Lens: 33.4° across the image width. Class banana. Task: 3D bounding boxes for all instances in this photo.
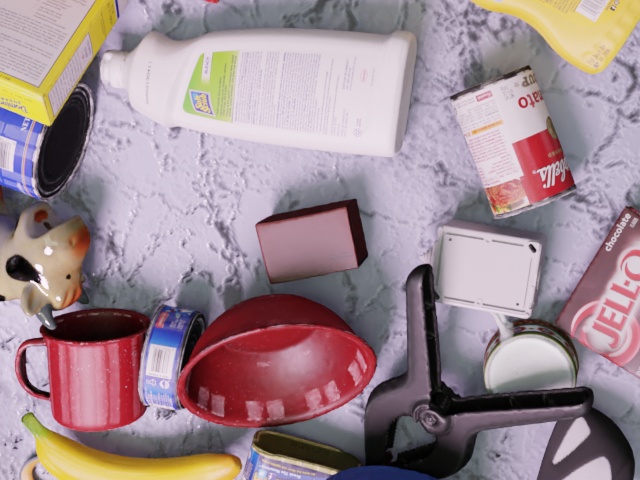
[{"bbox_3d":[-0.162,0.196,0.912,0.198,0.037,0.070,8,136,9],"label":"banana"}]

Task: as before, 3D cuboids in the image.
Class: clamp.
[{"bbox_3d":[0.103,0.135,0.840,0.164,0.036,0.210,33,127,10],"label":"clamp"}]

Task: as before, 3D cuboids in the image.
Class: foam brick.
[{"bbox_3d":[-0.006,0.001,0.873,0.078,0.051,0.053,-10,98,12],"label":"foam brick"}]

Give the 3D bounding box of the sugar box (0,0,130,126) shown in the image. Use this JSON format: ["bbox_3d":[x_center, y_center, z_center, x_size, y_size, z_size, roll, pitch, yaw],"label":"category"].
[{"bbox_3d":[-0.212,-0.182,0.839,0.093,0.048,0.176,23,62,7],"label":"sugar box"}]

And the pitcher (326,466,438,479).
[{"bbox_3d":[0.034,0.306,0.835,0.149,0.145,0.243,2,97,-24],"label":"pitcher"}]

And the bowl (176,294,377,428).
[{"bbox_3d":[-0.038,0.091,0.864,0.162,0.162,0.055,-20,54,12],"label":"bowl"}]

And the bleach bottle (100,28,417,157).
[{"bbox_3d":[-0.054,-0.131,0.858,0.251,0.068,0.102,10,99,11],"label":"bleach bottle"}]

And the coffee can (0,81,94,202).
[{"bbox_3d":[-0.272,-0.102,0.879,0.140,0.102,0.103,19,101,7],"label":"coffee can"}]

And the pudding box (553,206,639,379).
[{"bbox_3d":[0.250,0.043,0.830,0.090,0.039,0.113,32,101,20],"label":"pudding box"}]

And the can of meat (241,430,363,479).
[{"bbox_3d":[-0.021,0.216,0.899,0.102,0.057,0.084,15,100,-3],"label":"can of meat"}]

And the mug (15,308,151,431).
[{"bbox_3d":[-0.200,0.110,0.903,0.117,0.093,0.081,0,104,-1],"label":"mug"}]

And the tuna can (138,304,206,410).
[{"bbox_3d":[-0.122,0.098,0.891,0.034,0.086,0.086,9,100,7],"label":"tuna can"}]

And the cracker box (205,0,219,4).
[{"bbox_3d":[-0.150,-0.293,0.820,0.214,0.072,0.164,19,76,7],"label":"cracker box"}]

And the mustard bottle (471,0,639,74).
[{"bbox_3d":[0.156,-0.213,0.808,0.191,0.058,0.096,33,102,4],"label":"mustard bottle"}]

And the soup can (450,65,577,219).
[{"bbox_3d":[0.149,-0.076,0.825,0.068,0.068,0.102,-21,94,12],"label":"soup can"}]

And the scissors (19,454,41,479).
[{"bbox_3d":[-0.186,0.208,0.954,0.202,0.016,0.096,-31,92,13],"label":"scissors"}]
